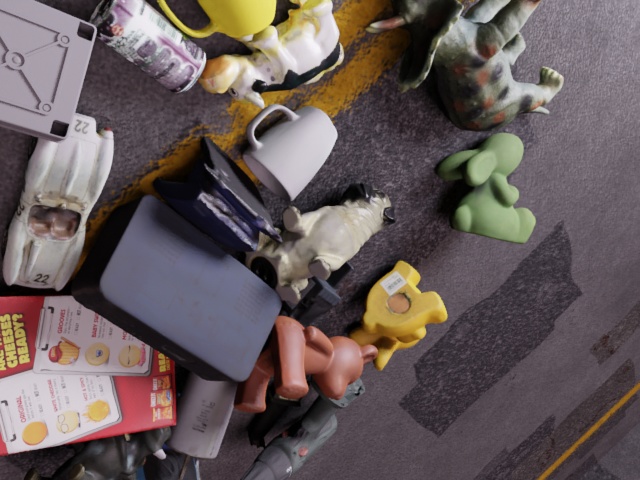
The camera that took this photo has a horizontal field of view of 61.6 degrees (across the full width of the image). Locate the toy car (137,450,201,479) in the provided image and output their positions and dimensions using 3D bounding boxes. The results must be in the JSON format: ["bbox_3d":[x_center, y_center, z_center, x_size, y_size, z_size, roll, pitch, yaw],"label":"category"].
[{"bbox_3d":[-0.259,0.362,0.817,0.103,0.109,0.161,-29,147,17],"label":"toy car"}]

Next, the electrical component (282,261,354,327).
[{"bbox_3d":[-0.006,0.071,0.798,0.119,0.075,0.047,-46,133,6],"label":"electrical component"}]

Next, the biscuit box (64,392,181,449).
[{"bbox_3d":[-0.256,0.254,0.764,0.202,0.059,0.062,19,108,-39],"label":"biscuit box"}]

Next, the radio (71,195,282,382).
[{"bbox_3d":[-0.159,0.066,0.632,0.229,0.073,0.131,42,53,-31],"label":"radio"}]

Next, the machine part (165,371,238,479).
[{"bbox_3d":[-0.152,0.208,0.748,0.079,0.079,0.243,30,74,-41],"label":"machine part"}]

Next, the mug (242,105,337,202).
[{"bbox_3d":[-0.038,-0.120,0.658,0.107,0.081,0.109,-47,125,-13],"label":"mug"}]

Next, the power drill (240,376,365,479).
[{"bbox_3d":[-0.022,0.308,0.880,0.232,0.086,0.207,-13,132,-58],"label":"power drill"}]

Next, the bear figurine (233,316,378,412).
[{"bbox_3d":[-0.011,0.184,0.750,0.120,0.132,0.195,-28,135,33],"label":"bear figurine"}]

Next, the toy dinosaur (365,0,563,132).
[{"bbox_3d":[0.212,-0.220,0.730,0.192,0.131,0.404,-39,138,12],"label":"toy dinosaur"}]

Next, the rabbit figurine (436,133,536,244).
[{"bbox_3d":[0.262,-0.092,0.863,0.159,0.121,0.170,11,94,-30],"label":"rabbit figurine"}]

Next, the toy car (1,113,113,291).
[{"bbox_3d":[-0.277,-0.037,0.564,0.073,0.056,0.201,12,112,-37],"label":"toy car"}]

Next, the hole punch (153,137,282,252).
[{"bbox_3d":[-0.123,-0.041,0.629,0.092,0.116,0.142,-37,132,3],"label":"hole punch"}]

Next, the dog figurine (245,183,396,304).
[{"bbox_3d":[0.001,0.000,0.757,0.190,0.172,0.121,-25,96,-49],"label":"dog figurine"}]

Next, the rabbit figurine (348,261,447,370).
[{"bbox_3d":[0.136,0.145,0.916,0.162,0.122,0.173,-45,152,-8],"label":"rabbit figurine"}]

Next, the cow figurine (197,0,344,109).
[{"bbox_3d":[-0.052,-0.199,0.602,0.167,0.068,0.098,-36,138,-7],"label":"cow figurine"}]

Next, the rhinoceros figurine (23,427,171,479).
[{"bbox_3d":[-0.279,0.290,0.683,0.190,0.073,0.112,-39,131,-4],"label":"rhinoceros figurine"}]

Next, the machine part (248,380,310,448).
[{"bbox_3d":[-0.077,0.294,0.924,0.084,0.039,0.138,20,105,-48],"label":"machine part"}]
